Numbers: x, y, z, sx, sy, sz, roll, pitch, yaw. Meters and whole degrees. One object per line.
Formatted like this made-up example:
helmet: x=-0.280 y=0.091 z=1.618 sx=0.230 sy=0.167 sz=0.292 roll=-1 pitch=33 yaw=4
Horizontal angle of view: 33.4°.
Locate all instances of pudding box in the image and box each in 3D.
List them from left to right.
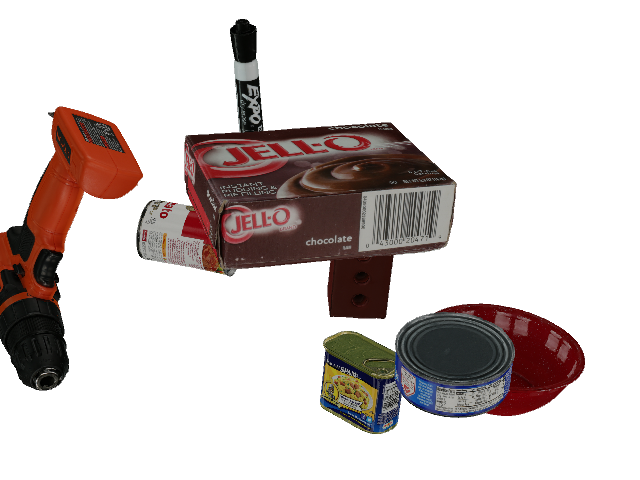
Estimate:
pudding box: x=-0.004 y=-0.025 z=0.515 sx=0.113 sy=0.039 sz=0.090 roll=-4 pitch=26 yaw=-16

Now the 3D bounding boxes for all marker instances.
marker: x=-0.052 y=-0.103 z=0.771 sx=0.020 sy=0.121 sz=0.020 roll=-2 pitch=37 yaw=1

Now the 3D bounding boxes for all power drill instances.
power drill: x=-0.211 y=0.002 z=0.853 sx=0.057 sy=0.188 sz=0.185 roll=16 pitch=25 yaw=-38

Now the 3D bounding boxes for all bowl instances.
bowl: x=0.175 y=0.124 z=1.053 sx=0.162 sy=0.055 sz=0.162 roll=4 pitch=26 yaw=-2

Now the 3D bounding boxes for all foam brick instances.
foam brick: x=0.035 y=0.023 z=0.953 sx=0.053 sy=0.078 sz=0.051 roll=3 pitch=25 yaw=-3

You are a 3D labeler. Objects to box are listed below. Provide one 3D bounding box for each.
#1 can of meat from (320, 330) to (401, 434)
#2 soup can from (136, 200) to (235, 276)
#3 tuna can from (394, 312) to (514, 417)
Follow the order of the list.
can of meat: x=0.048 y=0.165 z=1.234 sx=0.102 sy=0.084 sz=0.057 roll=25 pitch=30 yaw=36
soup can: x=-0.139 y=-0.003 z=1.155 sx=0.102 sy=0.068 sz=0.068 roll=10 pitch=2 yaw=12
tuna can: x=0.097 y=0.090 z=0.776 sx=0.086 sy=0.034 sz=0.086 roll=0 pitch=31 yaw=0
